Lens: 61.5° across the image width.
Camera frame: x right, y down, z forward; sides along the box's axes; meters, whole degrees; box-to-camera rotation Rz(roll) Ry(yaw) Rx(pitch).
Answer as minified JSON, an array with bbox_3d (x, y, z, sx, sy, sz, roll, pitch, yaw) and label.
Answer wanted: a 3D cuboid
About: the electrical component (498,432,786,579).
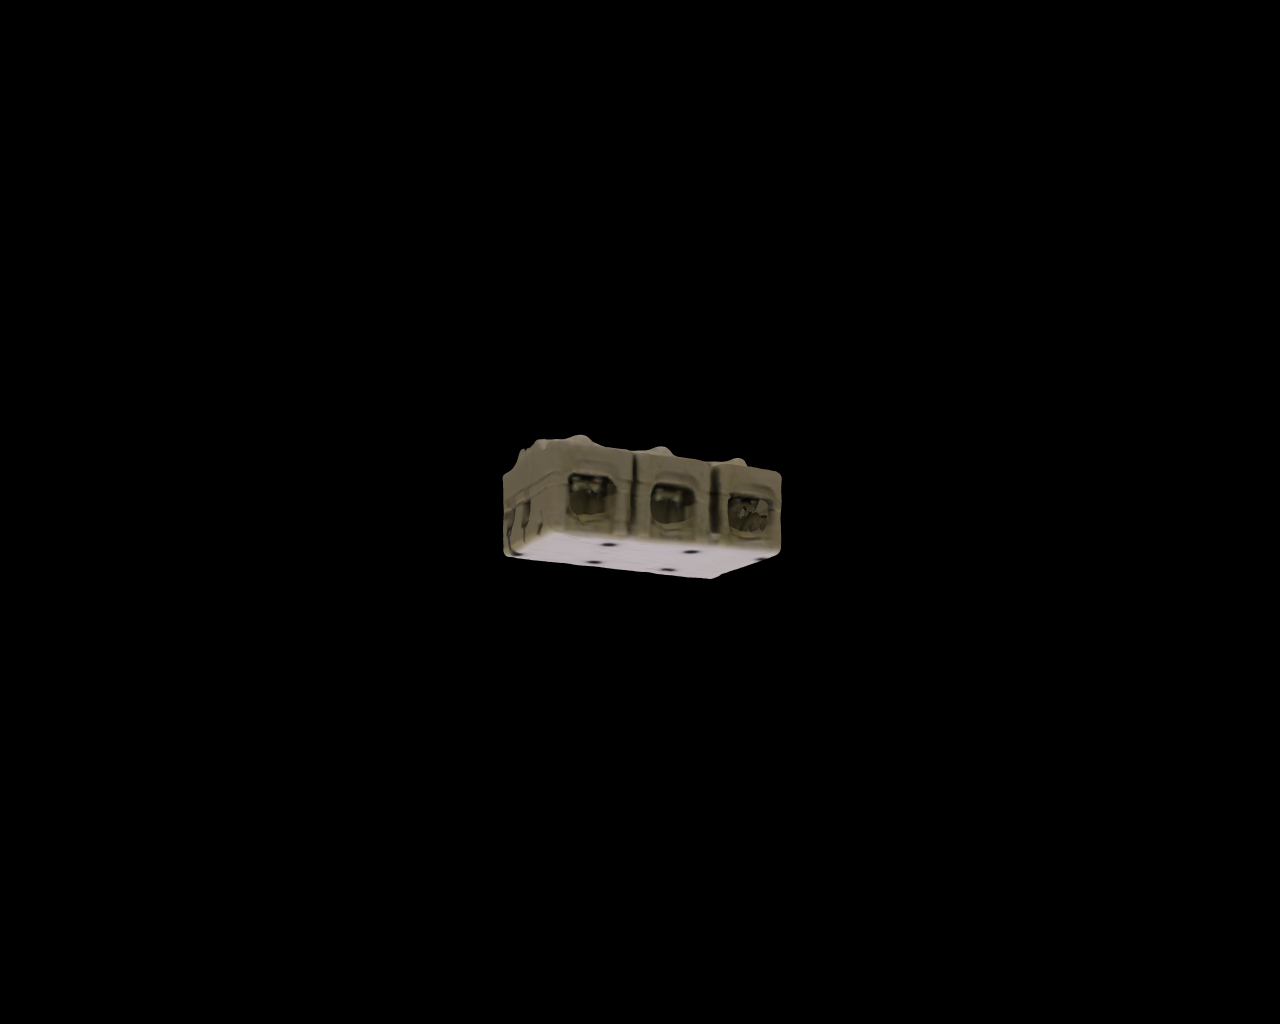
[{"bbox_3d":[0.001,-0.003,0.650,0.150,0.062,0.089,7,-15,-26],"label":"electrical component"}]
